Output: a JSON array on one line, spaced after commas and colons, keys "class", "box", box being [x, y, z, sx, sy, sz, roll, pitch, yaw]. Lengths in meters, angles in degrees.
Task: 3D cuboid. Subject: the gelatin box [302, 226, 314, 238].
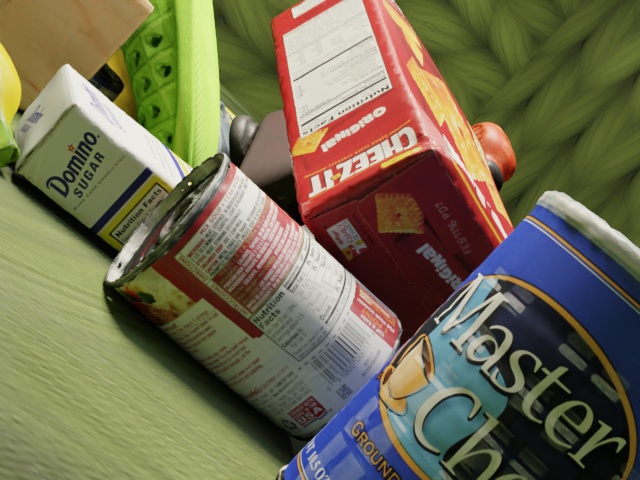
[{"class": "gelatin box", "box": [-0.004, 0.001, 0.684, 0.073, 0.089, 0.030, 51, -17, 59]}]

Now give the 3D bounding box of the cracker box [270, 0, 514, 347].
[{"class": "cracker box", "box": [0.051, -0.027, 0.555, 0.164, 0.072, 0.214, 53, 15, -31]}]

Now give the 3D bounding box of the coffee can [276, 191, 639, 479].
[{"class": "coffee can", "box": [0.069, 0.068, 0.372, 0.103, 0.140, 0.103, 43, 5, -5]}]

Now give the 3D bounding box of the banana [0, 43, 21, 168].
[{"class": "banana", "box": [-0.189, -0.110, 0.430, 0.197, 0.037, 0.070, 42, 4, -16]}]

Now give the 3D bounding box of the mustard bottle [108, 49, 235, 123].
[{"class": "mustard bottle", "box": [-0.103, -0.087, 0.812, 0.096, 0.058, 0.191, 64, 12, 24]}]

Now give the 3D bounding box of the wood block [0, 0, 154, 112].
[{"class": "wood block", "box": [-0.193, -0.159, 0.518, 0.205, 0.090, 0.091, 39, 6, -46]}]

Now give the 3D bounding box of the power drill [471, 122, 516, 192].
[{"class": "power drill", "box": [0.056, 0.006, 0.716, 0.057, 0.184, 0.187, 56, 15, -33]}]

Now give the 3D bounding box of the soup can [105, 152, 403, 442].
[{"class": "soup can", "box": [-0.025, 0.024, 0.425, 0.102, 0.068, 0.068, 43, 5, -16]}]

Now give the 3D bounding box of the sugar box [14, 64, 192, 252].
[{"class": "sugar box", "box": [-0.063, -0.004, 0.506, 0.176, 0.048, 0.093, 38, 6, -23]}]

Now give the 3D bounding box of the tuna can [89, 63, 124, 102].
[{"class": "tuna can", "box": [-0.166, -0.113, 0.677, 0.086, 0.034, 0.086, 42, 6, -5]}]

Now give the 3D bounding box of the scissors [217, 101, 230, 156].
[{"class": "scissors", "box": [-0.077, -0.079, 0.746, 0.202, 0.016, 0.096, 69, 17, -4]}]
